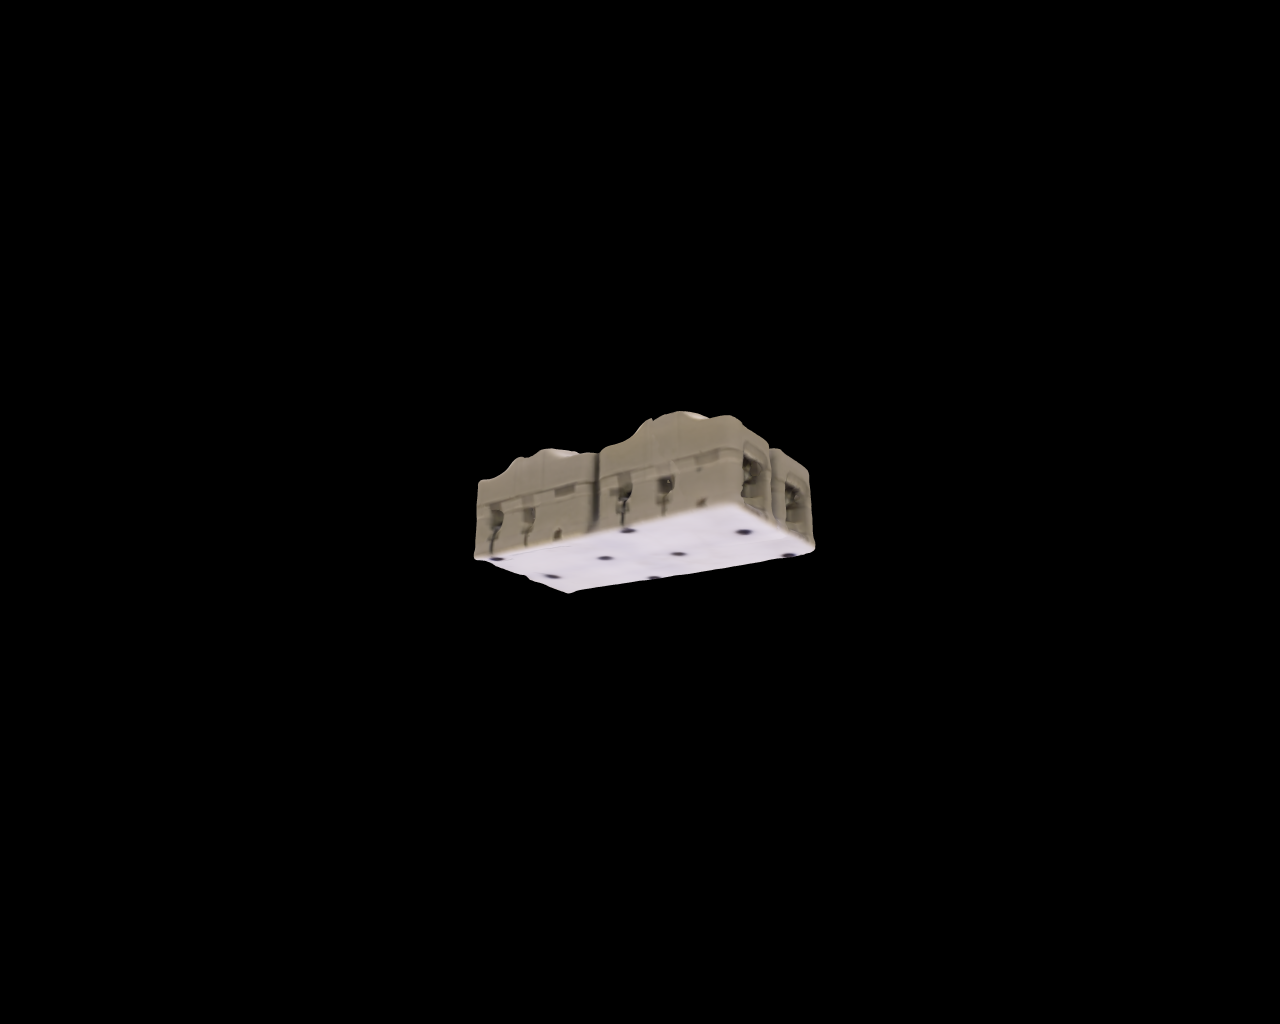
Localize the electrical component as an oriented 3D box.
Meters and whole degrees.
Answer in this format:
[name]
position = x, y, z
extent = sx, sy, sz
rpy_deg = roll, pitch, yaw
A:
[electrical component]
position = 0.001, -0.003, 0.650
extent = 0.186, 0.060, 0.105
rpy_deg = -12, -23, 31
